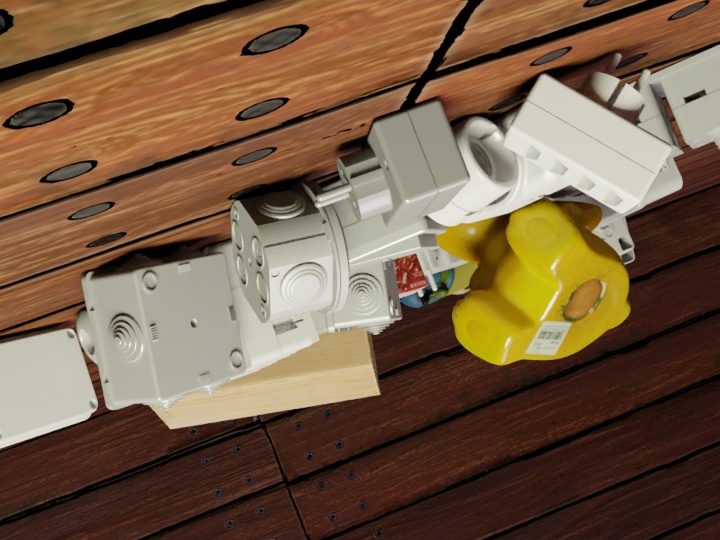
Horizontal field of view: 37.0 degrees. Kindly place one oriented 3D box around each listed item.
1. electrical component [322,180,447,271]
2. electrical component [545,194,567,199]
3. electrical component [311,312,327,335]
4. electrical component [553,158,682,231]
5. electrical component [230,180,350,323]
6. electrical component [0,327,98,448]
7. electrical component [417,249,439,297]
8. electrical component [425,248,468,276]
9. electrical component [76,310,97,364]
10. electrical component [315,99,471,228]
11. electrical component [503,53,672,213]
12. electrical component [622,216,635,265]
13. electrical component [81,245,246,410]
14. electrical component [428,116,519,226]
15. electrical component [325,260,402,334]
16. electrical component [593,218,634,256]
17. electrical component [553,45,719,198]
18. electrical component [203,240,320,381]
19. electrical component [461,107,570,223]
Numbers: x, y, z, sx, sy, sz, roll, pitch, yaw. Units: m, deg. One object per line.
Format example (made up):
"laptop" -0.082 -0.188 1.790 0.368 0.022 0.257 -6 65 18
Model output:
"electrical component" 0.001 -0.029 0.700 0.096 0.061 0.062 -22 175 16
"electrical component" 0.145 -0.077 0.895 0.062 0.048 0.048 -16 180 43
"electrical component" -0.025 0.012 0.960 0.079 0.077 0.043 -18 174 -27
"electrical component" 0.210 -0.081 0.917 0.057 0.078 0.113 -22 176 -18
"electrical component" -0.041 -0.010 0.635 0.051 0.080 0.080 -13 173 -21
"electrical component" -0.267 0.093 0.828 0.057 0.078 0.113 -20 176 33
"electrical component" 0.051 -0.013 1.014 0.047 0.075 0.083 -16 173 -46
"electrical component" 0.087 -0.032 1.080 0.050 0.055 0.089 -25 174 40
"electrical component" -0.186 0.044 0.838 0.062 0.048 0.048 -26 179 -34
"electrical component" 0.011 -0.050 0.590 0.076 0.047 0.083 -20 175 -7
"electrical component" 0.137 -0.087 0.613 0.075 0.083 0.047 -59 176 -3
"electrical component" 0.222 -0.046 1.137 0.109 0.108 0.056 -21 -161 -4
"electrical component" -0.124 0.037 0.696 0.048 0.099 0.100 -8 -177 35
"electrical component" 0.063 -0.061 0.654 0.047 0.055 0.055 -30 171 40
"electrical component" 0.000 0.000 0.815 0.048 0.099 0.100 -9 177 8
"electrical component" 0.192 -0.047 1.045 0.109 0.108 0.056 -19 172 -17
"electrical component" 0.229 -0.109 0.786 0.186 0.060 0.105 -23 175 20
"electrical component" -0.097 0.034 0.819 0.062 0.089 0.150 -19 175 -24
"electrical component" 0.097 -0.070 0.700 0.095 0.053 0.059 -25 174 43
